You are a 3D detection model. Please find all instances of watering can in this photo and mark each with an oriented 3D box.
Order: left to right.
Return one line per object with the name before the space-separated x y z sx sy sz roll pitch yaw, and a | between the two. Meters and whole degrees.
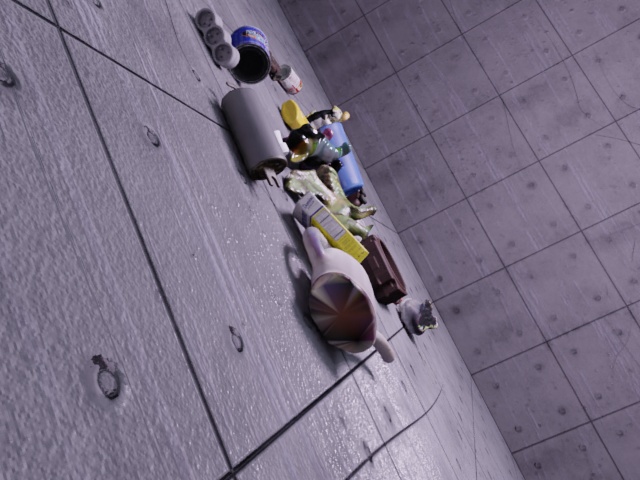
watering can | 0.064 0.132 0.954 0.345 0.103 0.227 58 10 -13

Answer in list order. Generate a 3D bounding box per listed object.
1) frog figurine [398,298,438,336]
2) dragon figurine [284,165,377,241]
frog figurine | 0.319 0.260 1.797 0.136 0.124 0.159 48 -20 -23
dragon figurine | 0.004 -0.061 1.208 0.242 0.120 0.419 41 31 -8
